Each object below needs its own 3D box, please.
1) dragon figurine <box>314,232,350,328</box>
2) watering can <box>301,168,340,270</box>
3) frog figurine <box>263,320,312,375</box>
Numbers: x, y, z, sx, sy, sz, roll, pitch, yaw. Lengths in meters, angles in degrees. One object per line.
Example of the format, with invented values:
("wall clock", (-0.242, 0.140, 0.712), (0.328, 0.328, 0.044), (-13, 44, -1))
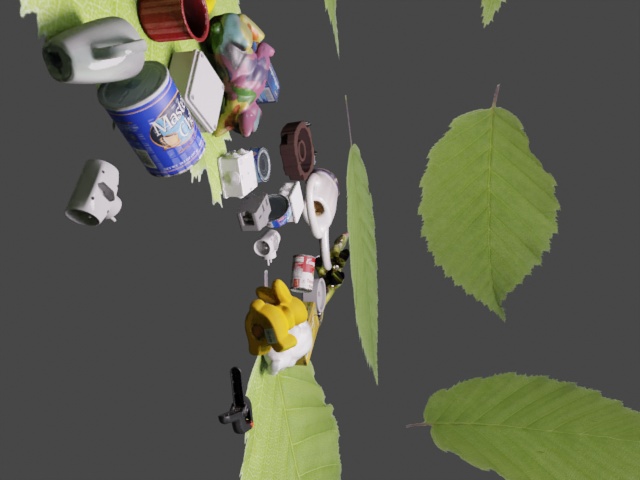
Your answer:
("dragon figurine", (0.040, 0.141, 1.842), (0.238, 0.122, 0.418), (78, 25, -63))
("watering can", (0.005, -0.085, 1.685), (0.230, 0.104, 0.339), (-75, 158, -46))
("frog figurine", (-0.081, 0.271, 1.321), (0.162, 0.122, 0.135), (-85, -172, -67))
